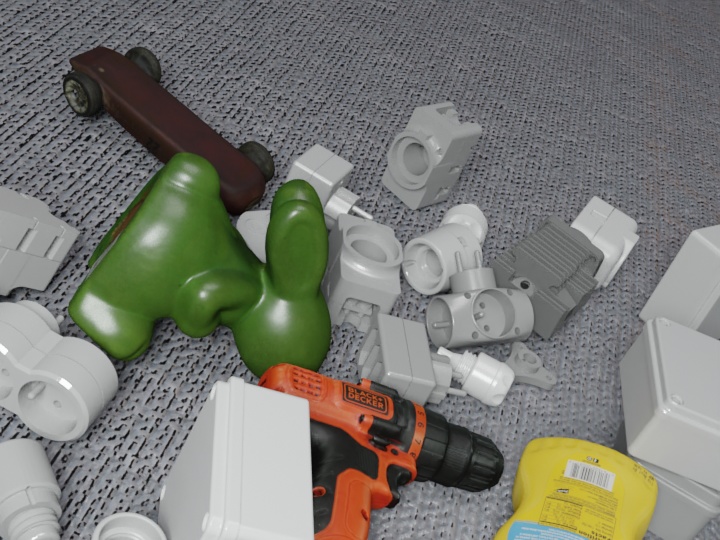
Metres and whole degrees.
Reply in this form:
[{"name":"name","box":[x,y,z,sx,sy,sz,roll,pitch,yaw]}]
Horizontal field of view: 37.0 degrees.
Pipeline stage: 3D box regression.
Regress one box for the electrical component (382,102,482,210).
[{"name":"electrical component","box":[0.064,-0.107,1.013,0.050,0.089,0.056,44,38,24]}]

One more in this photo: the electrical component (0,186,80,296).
[{"name":"electrical component","box":[-0.240,-0.021,0.706,0.050,0.055,0.089,36,6,26]}]

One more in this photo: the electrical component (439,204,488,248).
[{"name":"electrical component","box":[0.096,-0.040,0.987,0.043,0.043,0.062,27,33,2]}]

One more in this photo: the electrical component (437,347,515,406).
[{"name":"electrical component","box":[0.087,0.078,0.830,0.061,0.035,0.035,28,34,7]}]

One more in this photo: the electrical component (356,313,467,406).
[{"name":"electrical component","box":[0.043,0.077,0.792,0.077,0.047,0.065,14,36,-17]}]

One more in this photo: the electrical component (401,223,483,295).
[{"name":"electrical component","box":[0.069,-0.008,0.917,0.047,0.055,0.055,-20,55,-43]}]

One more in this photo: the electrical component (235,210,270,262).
[{"name":"electrical component","box":[-0.067,-0.005,0.825,0.080,0.051,0.080,18,35,-13]}]

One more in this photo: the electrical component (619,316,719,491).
[{"name":"electrical component","box":[0.251,0.100,0.784,0.109,0.056,0.108,22,34,-6]}]

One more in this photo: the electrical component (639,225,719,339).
[{"name":"electrical component","box":[0.334,0.013,1.015,0.109,0.108,0.056,-11,46,-42]}]

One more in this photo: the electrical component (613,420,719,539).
[{"name":"electrical component","box":[0.238,0.144,0.822,0.078,0.057,0.113,31,34,6]}]

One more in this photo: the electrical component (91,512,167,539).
[{"name":"electrical component","box":[-0.127,0.158,0.571,0.040,0.046,0.040,18,34,-13]}]

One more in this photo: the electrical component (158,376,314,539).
[{"name":"electrical component","box":[-0.070,0.135,0.586,0.056,0.108,0.108,17,35,-17]}]

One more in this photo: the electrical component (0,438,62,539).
[{"name":"electrical component","box":[-0.181,0.127,0.582,0.040,0.040,0.078,-4,45,-37]}]

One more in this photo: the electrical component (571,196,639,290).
[{"name":"electrical component","box":[0.231,-0.024,1.045,0.059,0.053,0.095,34,35,11]}]

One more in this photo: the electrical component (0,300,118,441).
[{"name":"electrical component","box":[-0.211,0.043,0.664,0.138,0.052,0.073,28,34,2]}]

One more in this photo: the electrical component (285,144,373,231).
[{"name":"electrical component","box":[-0.025,-0.055,0.906,0.077,0.065,0.047,31,34,7]}]

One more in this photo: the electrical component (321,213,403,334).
[{"name":"electrical component","box":[0.000,0.000,0.858,0.050,0.055,0.089,16,35,-15]}]

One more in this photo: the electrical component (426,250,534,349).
[{"name":"electrical component","box":[0.095,0.022,0.876,0.077,0.044,0.079,-4,77,-26]}]
